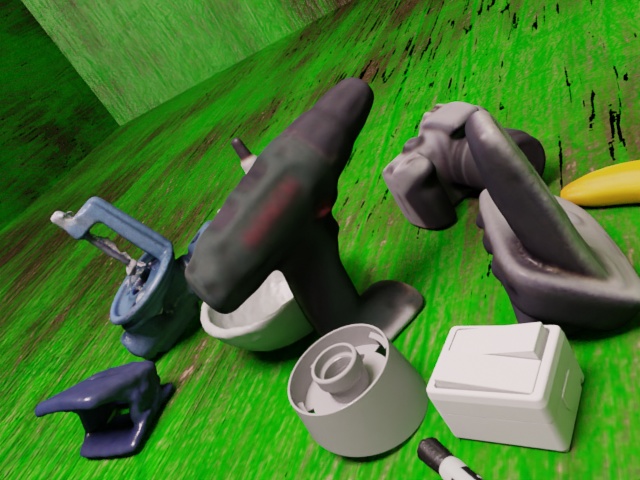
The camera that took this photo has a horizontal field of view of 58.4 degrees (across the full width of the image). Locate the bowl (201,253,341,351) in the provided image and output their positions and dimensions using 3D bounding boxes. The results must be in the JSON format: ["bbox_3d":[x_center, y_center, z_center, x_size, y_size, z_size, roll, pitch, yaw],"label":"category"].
[{"bbox_3d":[-0.039,0.061,0.612,0.167,0.075,0.167,-26,27,15],"label":"bowl"}]

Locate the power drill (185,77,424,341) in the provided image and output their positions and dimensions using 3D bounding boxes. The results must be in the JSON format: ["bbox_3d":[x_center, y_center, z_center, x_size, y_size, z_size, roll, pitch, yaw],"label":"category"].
[{"bbox_3d":[0.005,0.002,0.509,0.230,0.209,0.075,-44,28,-19],"label":"power drill"}]

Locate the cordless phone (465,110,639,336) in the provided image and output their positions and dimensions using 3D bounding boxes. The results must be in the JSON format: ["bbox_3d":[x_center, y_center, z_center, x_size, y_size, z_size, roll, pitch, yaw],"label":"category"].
[{"bbox_3d":[0.153,-0.029,0.419,0.094,0.185,0.147,-26,27,15],"label":"cordless phone"}]

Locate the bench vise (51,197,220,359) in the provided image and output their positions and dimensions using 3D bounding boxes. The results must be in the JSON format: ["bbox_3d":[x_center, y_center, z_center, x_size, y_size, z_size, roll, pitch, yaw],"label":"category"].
[{"bbox_3d":[-0.205,0.014,0.714,0.208,0.220,0.121,-46,29,-24],"label":"bench vise"}]

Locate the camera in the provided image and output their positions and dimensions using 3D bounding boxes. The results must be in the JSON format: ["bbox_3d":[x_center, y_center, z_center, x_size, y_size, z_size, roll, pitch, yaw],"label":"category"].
[{"bbox_3d":[0.155,-0.086,0.610,0.143,0.101,0.136,-39,27,-10],"label":"camera"}]

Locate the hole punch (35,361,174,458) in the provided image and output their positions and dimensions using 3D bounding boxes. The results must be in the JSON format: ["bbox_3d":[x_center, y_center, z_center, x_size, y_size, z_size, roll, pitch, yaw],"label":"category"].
[{"bbox_3d":[-0.236,0.172,0.627,0.108,0.091,0.101,-17,31,30],"label":"hole punch"}]

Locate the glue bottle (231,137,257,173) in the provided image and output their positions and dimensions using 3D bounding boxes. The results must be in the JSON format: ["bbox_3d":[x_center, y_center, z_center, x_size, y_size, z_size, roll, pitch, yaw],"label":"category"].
[{"bbox_3d":[-0.058,-0.056,0.719,0.037,0.173,0.077,-45,28,-22],"label":"glue bottle"}]
